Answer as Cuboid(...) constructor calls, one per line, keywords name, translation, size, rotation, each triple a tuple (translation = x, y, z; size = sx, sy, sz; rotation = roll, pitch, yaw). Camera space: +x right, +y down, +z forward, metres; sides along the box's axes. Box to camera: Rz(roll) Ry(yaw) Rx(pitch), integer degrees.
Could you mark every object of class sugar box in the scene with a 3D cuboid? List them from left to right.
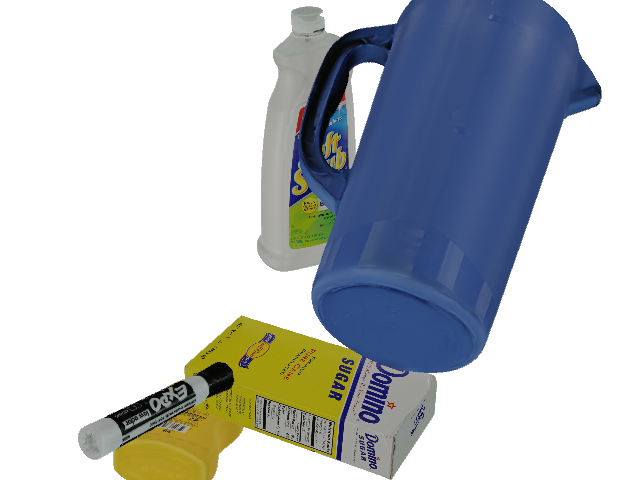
Cuboid(name="sugar box", translation=(-0.007, 0.116, 0.824), size=(0.176, 0.048, 0.093), rotation=(12, 28, 22))

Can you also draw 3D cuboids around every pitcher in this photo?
Cuboid(name="pitcher", translation=(0.070, -0.044, 0.690), size=(0.145, 0.242, 0.149), rotation=(41, -37, -27))

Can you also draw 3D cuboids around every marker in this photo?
Cuboid(name="marker", translation=(-0.090, 0.095, 0.617), size=(0.020, 0.020, 0.120), rotation=(0, 12, 34))

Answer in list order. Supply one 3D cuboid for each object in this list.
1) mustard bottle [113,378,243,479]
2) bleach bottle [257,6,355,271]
Cuboid(name="mustard bottle", translation=(-0.129, 0.183, 1.080), size=(0.096, 0.058, 0.191), rotation=(7, 20, 12))
Cuboid(name="bleach bottle", translation=(-0.016, -0.099, 1.035), size=(0.102, 0.251, 0.068), rotation=(-13, 30, -20))
